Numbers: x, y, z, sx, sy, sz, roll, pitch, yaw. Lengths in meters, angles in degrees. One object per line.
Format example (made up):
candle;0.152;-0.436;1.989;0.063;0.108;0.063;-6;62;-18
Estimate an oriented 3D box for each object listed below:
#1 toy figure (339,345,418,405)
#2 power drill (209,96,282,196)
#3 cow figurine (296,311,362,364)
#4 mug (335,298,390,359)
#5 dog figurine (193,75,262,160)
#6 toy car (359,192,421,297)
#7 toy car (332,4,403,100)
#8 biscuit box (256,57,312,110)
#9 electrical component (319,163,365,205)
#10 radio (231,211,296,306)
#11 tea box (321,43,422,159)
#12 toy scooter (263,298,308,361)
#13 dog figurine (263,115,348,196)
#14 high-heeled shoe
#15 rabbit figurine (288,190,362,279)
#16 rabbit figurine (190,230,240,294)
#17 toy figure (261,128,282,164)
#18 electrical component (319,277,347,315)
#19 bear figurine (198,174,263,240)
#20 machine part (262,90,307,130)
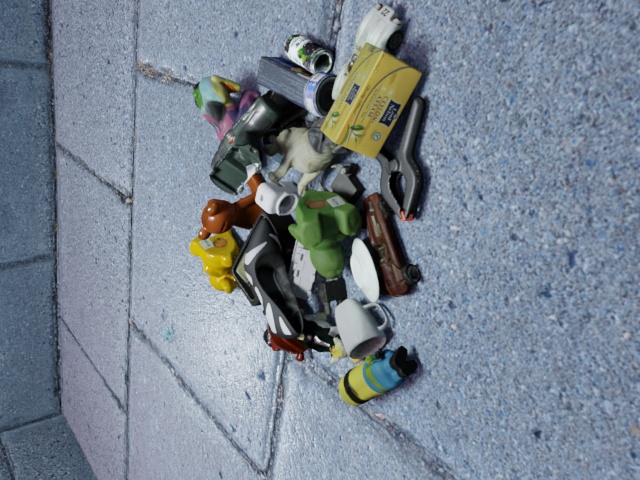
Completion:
toy figure;0.105;0.264;1.046;0.180;0.089;0.082;-42;61;48
power drill;-0.169;-0.179;1.116;0.232;0.086;0.207;-43;20;27
cow figurine;0.014;0.210;1.139;0.168;0.098;0.068;22;107;46
mug;0.081;0.163;1.069;0.109;0.080;0.107;-46;53;22
dog figurine;-0.217;-0.254;1.271;0.109;0.191;0.219;-7;76;44
toy car;0.120;0.010;1.011;0.089;0.053;0.202;-29;76;52
toy car;0.085;-0.327;0.982;0.074;0.056;0.201;52;133;30
biscuit box;-0.057;-0.336;1.145;0.203;0.059;0.062;38;126;39
electrical component;0.043;-0.107;1.082;0.102;0.045;0.078;-49;59;43
radio;-0.123;0.047;1.288;0.131;0.073;0.229;56;134;27
tea box;0.087;-0.237;0.928;0.169;0.098;0.068;-63;35;19
toy scooter;-0.073;0.207;1.260;0.135;0.075;0.183;40;129;39
dog figurine;-0.013;-0.204;1.084;0.190;0.121;0.172;-42;49;38
high-heeled shoe;-0.088;0.082;1.130;0.145;0.086;0.248;13;109;53
rabbit figurine;-0.002;-0.003;1.067;0.159;0.121;0.170;39;145;49
rabbit figurine;-0.257;0.074;1.447;0.163;0.122;0.173;38;138;28
toy figure;-0.112;-0.235;1.228;0.155;0.058;0.064;52;152;27
electrical component;0.025;0.107;1.131;0.021;0.063;0.094;-7;90;50
bear figurine;-0.209;-0.075;1.272;0.132;0.196;0.120;50;135;33
machine part;-0.089;-0.291;1.191;0.139;0.084;0.039;49;176;45
